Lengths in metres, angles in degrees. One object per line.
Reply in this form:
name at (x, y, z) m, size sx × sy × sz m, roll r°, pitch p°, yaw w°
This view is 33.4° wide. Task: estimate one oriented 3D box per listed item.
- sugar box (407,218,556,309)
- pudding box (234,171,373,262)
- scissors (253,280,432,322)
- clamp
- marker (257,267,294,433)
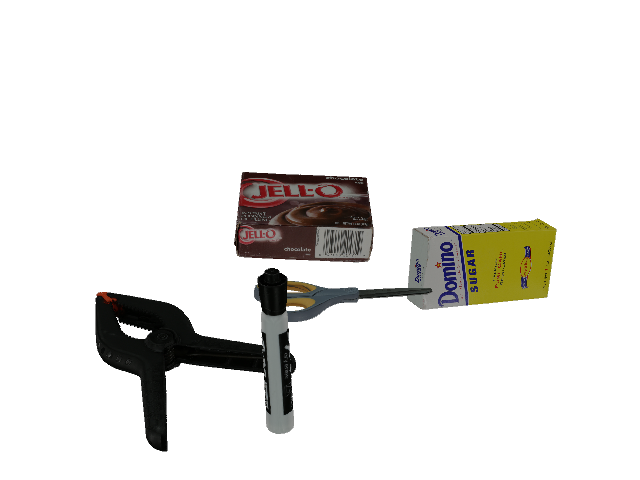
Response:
sugar box at (0.193, 0.028, 1.277) m, size 0.176 × 0.093 × 0.048 m, roll -6°, pitch 20°, yaw -24°
pudding box at (-0.014, -0.021, 0.902) m, size 0.113 × 0.039 × 0.090 m, roll 4°, pitch 32°, yaw -4°
scissors at (0.024, 0.068, 1.185) m, size 0.202 × 0.016 × 0.096 m, roll 3°, pitch 22°, yaw 3°
clamp at (-0.137, 0.103, 1.010) m, size 0.164 × 0.036 × 0.210 m, roll -21°, pitch 40°, yaw -32°
marker at (-0.028, 0.072, 0.687) m, size 0.020 × 0.121 × 0.020 m, roll -1°, pitch 29°, yaw 0°
